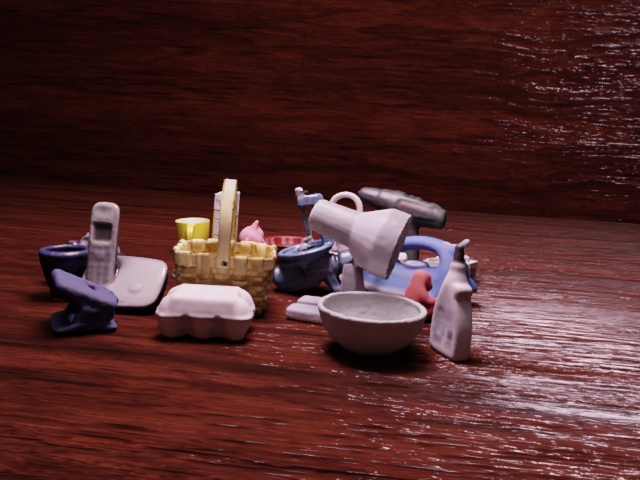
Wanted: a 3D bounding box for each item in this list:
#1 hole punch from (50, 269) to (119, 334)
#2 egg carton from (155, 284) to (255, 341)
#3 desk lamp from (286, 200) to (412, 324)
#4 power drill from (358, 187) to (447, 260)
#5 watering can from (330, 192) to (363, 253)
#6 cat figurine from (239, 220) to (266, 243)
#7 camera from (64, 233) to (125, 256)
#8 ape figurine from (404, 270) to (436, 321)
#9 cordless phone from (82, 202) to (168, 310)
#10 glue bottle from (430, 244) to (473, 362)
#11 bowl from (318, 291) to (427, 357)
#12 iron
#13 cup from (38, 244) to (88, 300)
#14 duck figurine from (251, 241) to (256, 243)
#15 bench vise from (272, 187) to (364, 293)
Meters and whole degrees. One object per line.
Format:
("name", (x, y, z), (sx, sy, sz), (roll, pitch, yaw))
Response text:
("hole punch", (-0.373, 0.092, 0.908), (0.101, 0.091, 0.108), (-2, 11, -29))
("egg carton", (-0.179, 0.114, 0.912), (0.150, 0.069, 0.107), (3, 9, -4))
("desk lamp", (0.052, 0.040, 1.003), (0.202, 0.213, 0.118), (6, 10, 17))
("power drill", (0.201, -0.023, 1.456), (0.229, 0.208, 0.076), (6, 10, 16))
("watering can", (0.062, -0.028, 1.480), (0.101, 0.194, 0.173), (3, 9, -1))
("cat figurine", (-0.168, 0.011, 1.390), (0.067, 0.118, 0.128), (4, 9, 4))
("camera", (-0.449, 0.043, 1.146), (0.136, 0.101, 0.144), (12, 13, 42))
("ape figurine", (0.187, 0.101, 1.061), (0.076, 0.092, 0.077), (0, 10, -22))
("cordless phone", (-0.344, 0.029, 1.011), (0.147, 0.185, 0.094), (4, 10, 1))
("glue bottle", (0.206, 0.092, 0.875), (0.037, 0.173, 0.078), (0, 10, -20))
("bowl", (0.078, 0.134, 0.876), (0.167, 0.075, 0.167), (3, 9, 0))
("iron", (0.196, 0.053, 1.203), (0.257, 0.141, 0.119), (9, 11, 31))
("cup", (-0.455, 0.060, 1.060), (0.118, 0.095, 0.091), (-5, 13, -41))
("duck figurine", (-0.161, 0.046, 1.281), (0.105, 0.086, 0.077), (0, 10, -23))
("bench vise", (0.008, 0.002, 1.198), (0.208, 0.220, 0.121), (0, 10, -18))
